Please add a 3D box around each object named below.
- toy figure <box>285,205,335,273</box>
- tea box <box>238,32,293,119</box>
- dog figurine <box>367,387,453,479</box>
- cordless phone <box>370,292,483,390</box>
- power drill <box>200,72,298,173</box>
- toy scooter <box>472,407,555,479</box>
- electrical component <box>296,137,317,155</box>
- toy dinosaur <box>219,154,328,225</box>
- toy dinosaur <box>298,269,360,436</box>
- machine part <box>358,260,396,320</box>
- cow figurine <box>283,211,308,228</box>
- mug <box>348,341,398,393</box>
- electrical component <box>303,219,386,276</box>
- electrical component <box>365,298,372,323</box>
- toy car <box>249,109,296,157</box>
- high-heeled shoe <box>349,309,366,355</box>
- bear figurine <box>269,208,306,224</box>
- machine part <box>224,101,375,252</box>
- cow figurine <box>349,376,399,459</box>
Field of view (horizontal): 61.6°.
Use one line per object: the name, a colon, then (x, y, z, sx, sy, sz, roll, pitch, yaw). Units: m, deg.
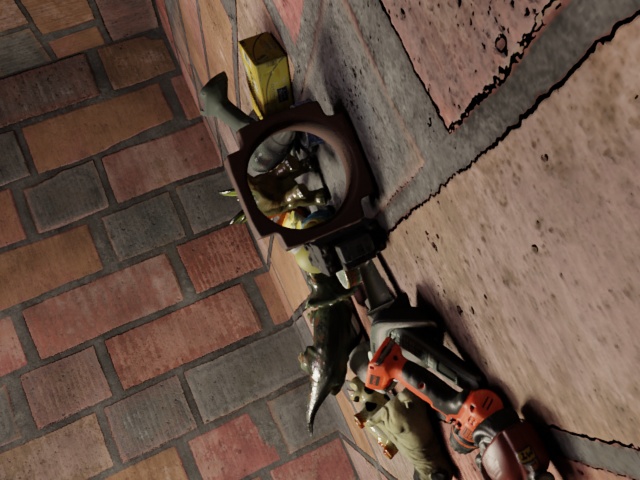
toy figure: (0.001, -0.005, 1.062, 0.089, 0.082, 0.180, 35, -152, -3)
tea box: (-0.104, -0.316, 1.088, 0.169, 0.068, 0.098, 82, 162, -56)
dog figurine: (0.198, 0.386, 1.035, 0.191, 0.121, 0.172, 48, 166, 21)
cordless phone: (0.167, 0.181, 0.813, 0.184, 0.089, 0.146, 35, 152, 33)
power drill: (-0.138, -0.237, 1.066, 0.207, 0.086, 0.232, 36, 159, 0)
toy scooter: (0.244, 0.291, 0.646, 0.135, 0.075, 0.183, 58, 169, 41)
electrical component: (-0.031, -0.208, 1.076, 0.094, 0.021, 0.063, -127, 18, -53)
toy dinosaur: (-0.093, -0.099, 1.123, 0.471, 0.199, 0.105, 1, -106, -76)
toy dinosaur: (0.016, 0.228, 1.166, 0.192, 0.131, 0.404, 91, 180, -78)
machine part: (0.102, 0.090, 0.949, 0.084, 0.039, 0.139, -35, 69, 48)
cow figurine: (-0.030, -0.020, 1.218, 0.068, 0.098, 0.167, -68, 20, 12)
mug: (0.123, 0.278, 1.189, 0.107, 0.081, 0.109, 38, 146, 47)
electrical component: (0.043, 0.009, 0.922, 0.058, 0.115, 0.134, 66, 165, -13)
electrical component: (0.122, 0.138, 0.998, 0.102, 0.045, 0.078, 57, 136, 33)
toy car: (-0.121, -0.246, 1.218, 0.162, 0.103, 0.109, 61, 166, 20)
high-heeled shoe: (0.070, 0.196, 1.362, 0.145, 0.086, 0.249, 31, -140, -39)
bear figurine: (-0.104, -0.062, 1.443, 0.120, 0.132, 0.196, 74, 173, -46)
machine part: (-0.033, -0.098, 0.844, 0.087, 0.201, 0.201, 161, 86, -81)
cow figurine: (0.141, 0.395, 1.258, 0.195, 0.127, 0.085, 44, 159, 29)
